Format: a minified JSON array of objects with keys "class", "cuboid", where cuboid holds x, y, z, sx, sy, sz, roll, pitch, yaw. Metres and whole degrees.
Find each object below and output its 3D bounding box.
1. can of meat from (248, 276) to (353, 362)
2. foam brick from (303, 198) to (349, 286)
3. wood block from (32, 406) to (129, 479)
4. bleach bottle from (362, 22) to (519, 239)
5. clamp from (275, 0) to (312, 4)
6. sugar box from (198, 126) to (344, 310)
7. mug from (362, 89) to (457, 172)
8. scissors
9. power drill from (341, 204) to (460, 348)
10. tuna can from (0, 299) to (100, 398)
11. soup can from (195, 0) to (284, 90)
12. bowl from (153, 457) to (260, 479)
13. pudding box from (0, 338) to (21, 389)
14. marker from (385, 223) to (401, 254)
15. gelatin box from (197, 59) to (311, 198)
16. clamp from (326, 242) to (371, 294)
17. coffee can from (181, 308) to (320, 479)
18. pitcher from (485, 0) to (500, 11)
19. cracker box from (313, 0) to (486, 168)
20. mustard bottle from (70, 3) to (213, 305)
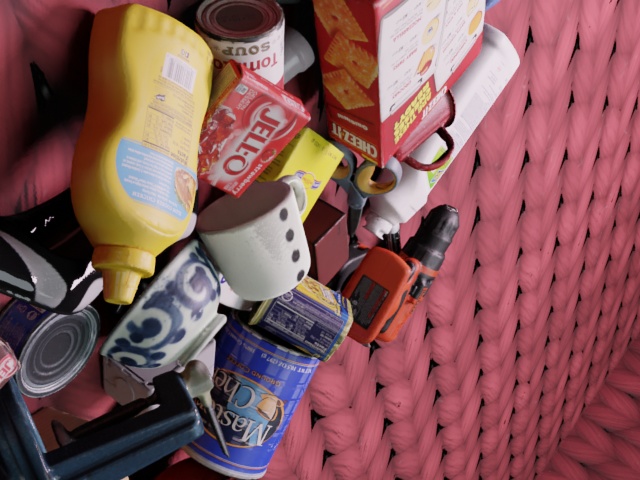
[{"class":"can of meat","cuboid":[-0.017,0.067,1.027,0.057,0.084,0.102,-59,-174,10]},{"class":"foam brick","cuboid":[-0.007,0.001,1.074,0.053,0.051,0.078,-46,151,-28]},{"class":"wood block","cuboid":[-0.249,0.221,0.802,0.205,0.091,0.090,-33,121,-43]},{"class":"bleach bottle","cuboid":[0.122,-0.115,1.170,0.251,0.068,0.102,-57,153,1]},{"class":"clamp","cuboid":[0.027,-0.234,0.900,0.164,0.036,0.209,-58,156,-1]},{"class":"sugar box","cuboid":[-0.053,-0.023,0.973,0.176,0.048,0.093,-61,155,2]},{"class":"mug","cuboid":[0.080,-0.115,1.040,0.081,0.117,0.093,-42,178,-23]},{"class":"scissors","cuboid":[0.022,-0.052,1.091,0.016,0.096,0.202,-68,-171,-22]},{"class":"power drill","cuboid":[0.090,0.042,1.210,0.184,0.057,0.187,-62,163,12]},{"class":"tuna can","cuboid":[-0.209,0.076,0.812,0.086,0.034,0.086,-41,149,-32]},{"class":"soup can","cuboid":[-0.060,-0.130,0.818,0.068,0.069,0.102,-40,148,-34]},{"class":"bowl","cuboid":[-0.141,0.271,1.088,0.162,0.055,0.162,-34,157,-17]},{"class":"pudding box","cuboid":[-0.260,0.089,0.669,0.113,0.090,0.039,-47,149,-23]},{"class":"marker","cuboid":[0.087,-0.004,1.273,0.020,0.020,0.121,-47,152,-23]},{"class":"gelatin box","cuboid":[-0.063,-0.081,0.790,0.089,0.030,0.073,-45,135,19]},{"class":"clamp","cuboid":[0.001,0.064,1.169,0.171,0.039,0.120,-56,160,-16]},{"class":"coffee can","cuboid":[-0.071,0.150,1.057,0.102,0.103,0.140,9,109,-63]},{"class":"pitcher","cuboid":[0.200,-0.322,1.005,0.242,0.145,0.149,-43,149,-25]},{"class":"cracker box","cuboid":[0.070,-0.189,0.904,0.164,0.072,0.214,-49,158,-21]},{"class":"mustard bottle","cuboid":[-0.121,-0.052,0.711,0.096,0.058,0.191,27,64,-56]}]
